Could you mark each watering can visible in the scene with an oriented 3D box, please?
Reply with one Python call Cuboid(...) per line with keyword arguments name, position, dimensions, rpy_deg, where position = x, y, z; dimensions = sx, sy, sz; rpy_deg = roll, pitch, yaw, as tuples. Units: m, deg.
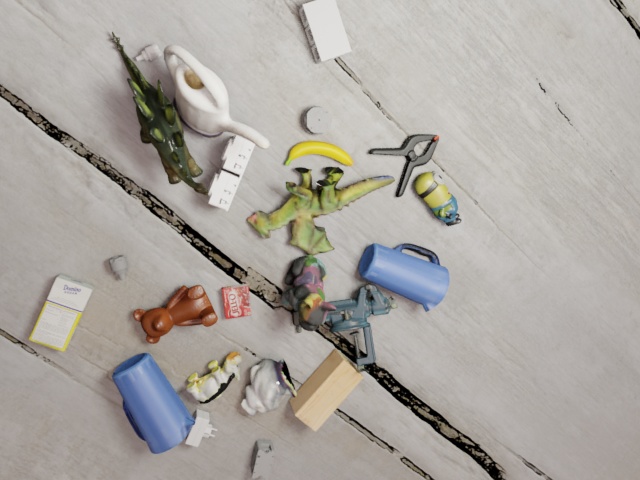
Cuboid(name="watering can", position=(-0.258, -0.312, 1.242), dimensions=(0.105, 0.221, 0.348), rpy_deg=(-41, 88, -20))

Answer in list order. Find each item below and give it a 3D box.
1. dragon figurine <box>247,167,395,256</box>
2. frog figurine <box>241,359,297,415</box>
Cuboid(name="dragon figurine", position=(0.004, -0.073, 1.442), dimensions=(0.410, 0.124, 0.238), rpy_deg=(0, 116, -12))
Cuboid(name="frog figurine", position=(-0.160, 0.416, 1.446), dimensions=(0.159, 0.121, 0.139), rpy_deg=(-29, 72, 1))
